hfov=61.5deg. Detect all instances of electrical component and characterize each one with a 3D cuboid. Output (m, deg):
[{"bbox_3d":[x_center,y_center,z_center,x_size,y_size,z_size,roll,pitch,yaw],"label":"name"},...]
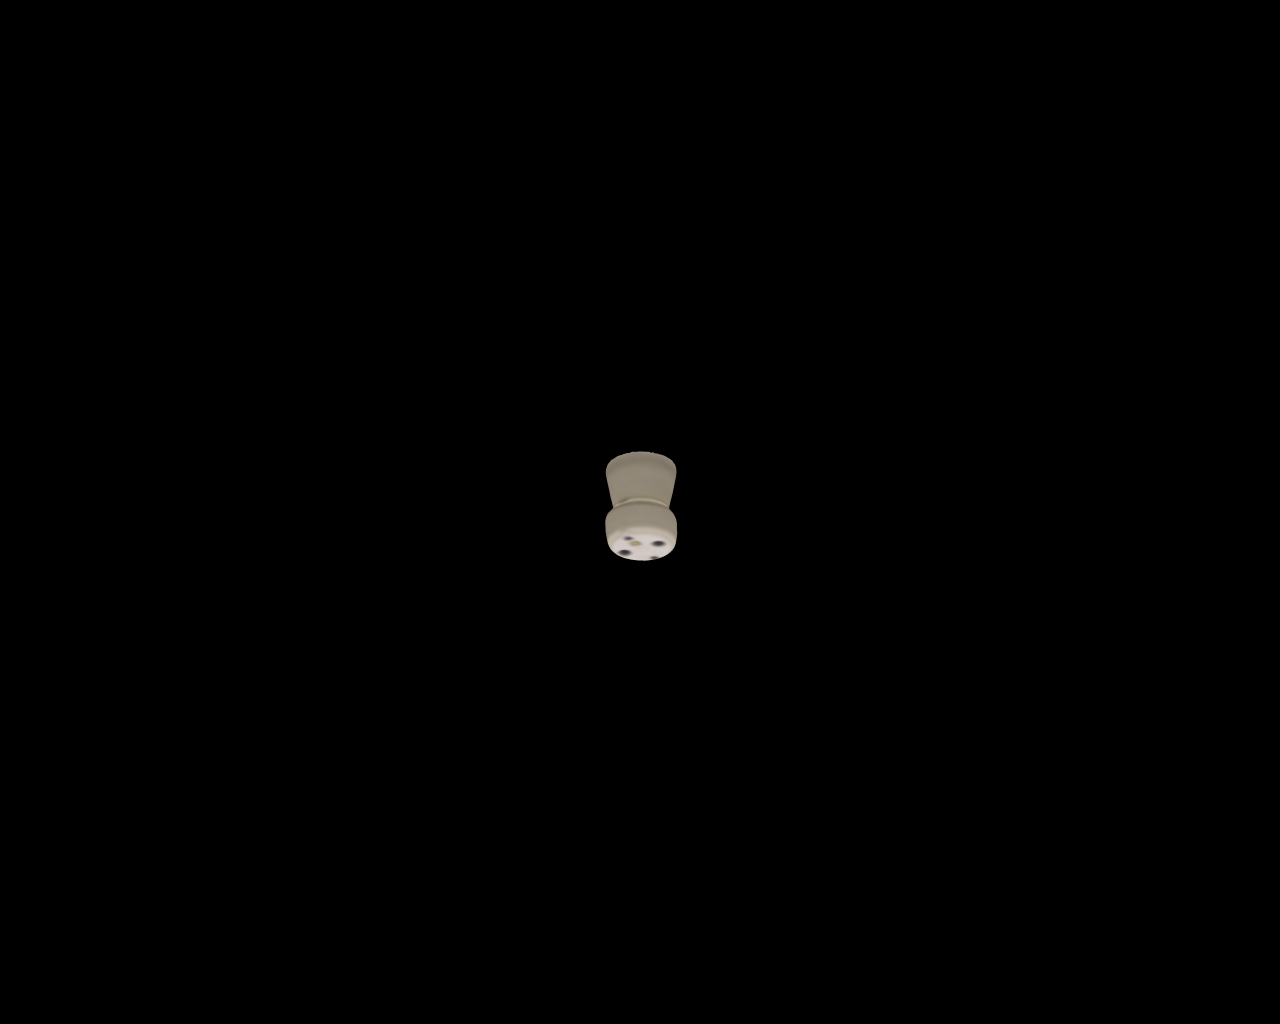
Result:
[{"bbox_3d":[0.001,-0.003,0.650,0.045,0.055,0.044,0,-28,0],"label":"electrical component"}]
